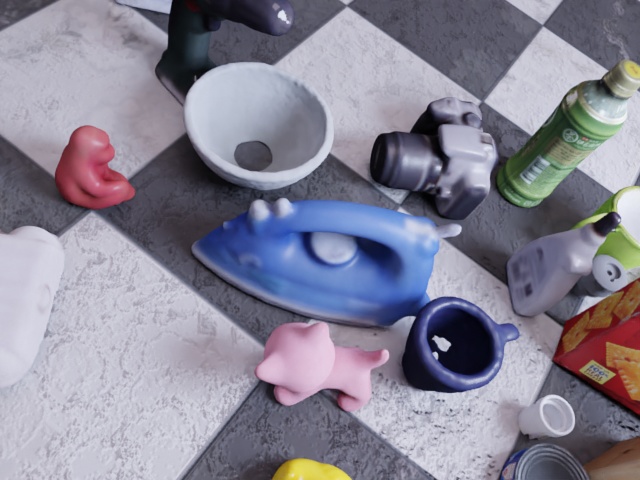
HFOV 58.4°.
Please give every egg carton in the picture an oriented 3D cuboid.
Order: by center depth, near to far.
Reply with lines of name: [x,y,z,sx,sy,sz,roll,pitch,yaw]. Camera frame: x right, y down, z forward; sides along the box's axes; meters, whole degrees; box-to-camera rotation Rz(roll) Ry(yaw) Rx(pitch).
egg carton: [-0.289,0.053,0.498,0.107,0.069,0.150,8,60,-12]

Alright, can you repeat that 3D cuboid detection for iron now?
iron: [0.005,0.002,0.572,0.258,0.141,0.118,9,59,-11]

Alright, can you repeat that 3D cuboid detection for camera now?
camera: [0.135,-0.111,0.698,0.137,0.100,0.143,6,60,-14]

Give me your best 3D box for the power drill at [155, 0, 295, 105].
power drill: [-0.124,-0.239,0.628,0.076,0.208,0.229,-37,77,-30]

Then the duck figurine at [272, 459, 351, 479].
duck figurine: [0.008,0.226,0.481,0.104,0.086,0.078,39,58,7]

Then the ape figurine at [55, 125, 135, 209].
ape figurine: [-0.228,-0.078,0.575,0.076,0.092,0.077,-8,64,-21]

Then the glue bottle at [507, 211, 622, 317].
glue bottle: [0.264,0.019,0.622,0.037,0.173,0.078,8,60,-12]

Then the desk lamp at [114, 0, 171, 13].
desk lamp: [-0.147,-0.383,0.698,0.203,0.213,0.118,5,61,-14]

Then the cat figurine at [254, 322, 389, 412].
cat figurine: [0.000,0.110,0.524,0.128,0.117,0.067,6,60,-14]

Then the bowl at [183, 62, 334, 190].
bowl: [-0.073,-0.118,0.655,0.168,0.074,0.167,7,60,-13]

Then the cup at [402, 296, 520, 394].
cup: [0.132,0.112,0.576,0.118,0.095,0.091,-8,64,-20]
